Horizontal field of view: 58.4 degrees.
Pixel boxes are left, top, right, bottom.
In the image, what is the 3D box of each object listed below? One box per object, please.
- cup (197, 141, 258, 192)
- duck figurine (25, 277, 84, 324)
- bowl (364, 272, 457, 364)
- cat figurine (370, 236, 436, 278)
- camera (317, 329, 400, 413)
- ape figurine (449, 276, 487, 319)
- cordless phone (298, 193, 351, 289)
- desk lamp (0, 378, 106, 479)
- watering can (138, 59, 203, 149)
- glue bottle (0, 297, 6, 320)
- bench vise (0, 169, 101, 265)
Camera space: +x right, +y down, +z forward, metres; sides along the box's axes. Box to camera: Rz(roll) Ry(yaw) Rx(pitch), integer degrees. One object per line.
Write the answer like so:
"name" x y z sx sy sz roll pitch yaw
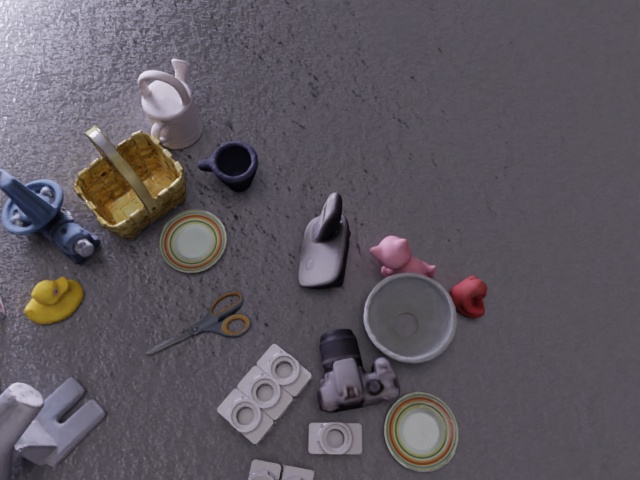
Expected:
"cup" -0.179 -0.135 1.141 0.118 0.095 0.091 -4 69 -3
"duck figurine" -0.495 0.104 1.045 0.105 0.086 0.077 -35 73 -13
"bowl" 0.160 0.148 1.048 0.167 0.075 0.167 0 69 -1
"cat figurine" 0.157 0.037 1.068 0.127 0.118 0.067 25 70 9
"camera" 0.058 0.223 1.003 0.143 0.101 0.137 -10 69 -5
"ape figurine" 0.282 0.100 1.060 0.076 0.092 0.078 15 69 5
"cordless phone" 0.010 0.004 1.042 0.094 0.185 0.147 5 69 1
"desk lamp" -0.478 0.305 0.899 0.117 0.213 0.203 40 73 13
"watering can" -0.301 -0.279 1.141 0.101 0.194 0.173 -7 69 -4
"glue bottle" -0.615 0.091 1.001 0.037 0.173 0.078 -32 72 -12
"bench vise" -0.495 -0.056 1.036 0.207 0.220 0.121 18 69 6
